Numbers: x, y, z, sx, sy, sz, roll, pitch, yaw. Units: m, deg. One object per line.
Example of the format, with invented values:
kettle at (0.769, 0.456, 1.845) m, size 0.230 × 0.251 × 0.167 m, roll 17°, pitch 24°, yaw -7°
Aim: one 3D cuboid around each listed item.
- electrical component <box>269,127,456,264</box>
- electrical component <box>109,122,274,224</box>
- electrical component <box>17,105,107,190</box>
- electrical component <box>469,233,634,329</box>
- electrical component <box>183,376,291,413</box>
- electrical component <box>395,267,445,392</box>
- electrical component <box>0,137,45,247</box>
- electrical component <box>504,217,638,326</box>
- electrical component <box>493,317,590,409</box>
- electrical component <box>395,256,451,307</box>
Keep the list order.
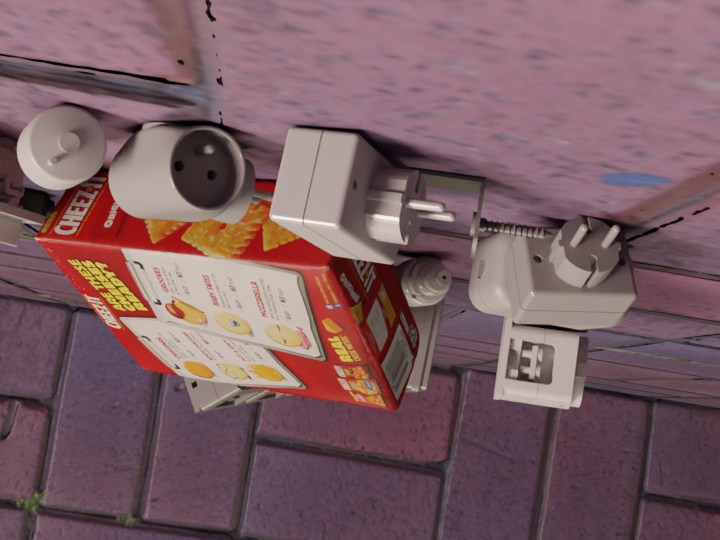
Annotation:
electrical component at (0.009, -0.033, 0.535) m, size 0.076 × 0.047 × 0.083 m, roll 9°, pitch 172°, yaw 22°
electrical component at (-0.083, -0.047, 0.575) m, size 0.079 × 0.044 × 0.077 m, roll 14°, pitch 172°, yaw -34°
electrical component at (-0.160, -0.062, 0.568) m, size 0.040 × 0.040 × 0.078 m, roll 12°, pitch 172°, yaw -25°
electrical component at (0.127, 0.006, 0.704) m, size 0.095 × 0.053 × 0.059 m, roll 10°, pitch 173°, yaw -11°
electrical component at (-0.078, 0.059, 0.904) m, size 0.062 × 0.089 × 0.150 m, roll -31°, pitch 163°, yaw 34°
electrical component at (0.041, 0.059, 1.019) m, size 0.056 × 0.108 × 0.108 m, roll 12°, pitch 173°, yaw -1°
electrical component at (-0.253, -0.057, 0.630) m, size 0.079 × 0.063 × 0.121 m, roll 6°, pitch 172°, yaw 24°
electrical component at (0.128, -0.005, 0.628) m, size 0.066 × 0.047 × 0.076 m, roll 2°, pitch 150°, yaw -9°
electrical component at (0.142, 0.050, 0.835) m, size 0.060 × 0.105 × 0.186 m, roll 8°, pitch 173°, yaw 7°
electrical component at (0.054, 0.009, 0.875) m, size 0.040 × 0.040 × 0.078 m, roll 11°, pitch 172°, yaw -17°
